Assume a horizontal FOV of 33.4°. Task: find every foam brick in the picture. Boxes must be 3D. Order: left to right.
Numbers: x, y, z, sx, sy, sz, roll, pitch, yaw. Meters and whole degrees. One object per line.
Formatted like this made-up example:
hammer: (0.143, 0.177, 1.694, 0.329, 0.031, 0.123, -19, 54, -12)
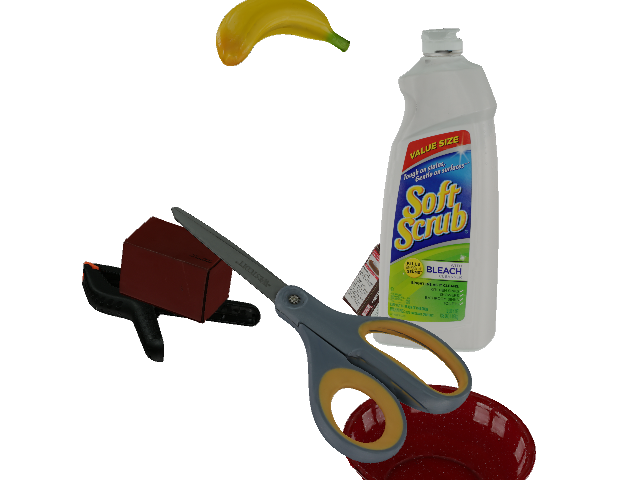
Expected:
foam brick: (-0.116, 0.023, 0.863, 0.078, 0.051, 0.053, 19, 30, 14)

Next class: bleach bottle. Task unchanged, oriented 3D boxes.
bleach bottle: (0.090, -0.041, 0.851, 0.103, 0.251, 0.068, 3, 15, 22)

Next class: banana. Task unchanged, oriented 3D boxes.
banana: (-0.043, -0.196, 0.976, 0.070, 0.037, 0.197, 39, 32, 19)

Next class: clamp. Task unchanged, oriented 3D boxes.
clamp: (-0.193, 0.072, 1.170, 0.210, 0.036, 0.164, 19, 21, 25)

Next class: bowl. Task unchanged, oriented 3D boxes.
bowl: (0.099, 0.190, 0.907, 0.162, 0.055, 0.162, 0, 28, 0)

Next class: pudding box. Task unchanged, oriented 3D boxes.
pudding box: (0.087, 0.027, 1.094, 0.113, 0.039, 0.090, -26, -25, -41)

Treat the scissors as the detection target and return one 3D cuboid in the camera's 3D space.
scissors: (-0.017, 0.052, 0.582, 0.202, 0.096, 0.016, 24, -38, 12)
